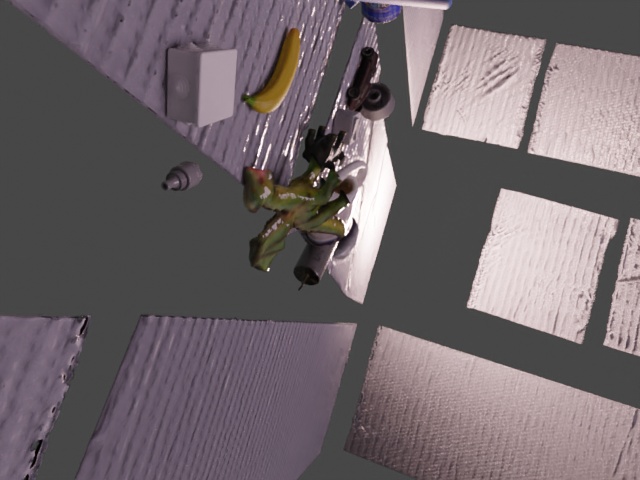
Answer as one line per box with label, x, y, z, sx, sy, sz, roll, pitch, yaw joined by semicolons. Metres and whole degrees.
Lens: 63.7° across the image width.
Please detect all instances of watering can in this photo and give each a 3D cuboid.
watering can;0.004;-0.064;1.271;0.353;0.105;0.219;-42;158;-31

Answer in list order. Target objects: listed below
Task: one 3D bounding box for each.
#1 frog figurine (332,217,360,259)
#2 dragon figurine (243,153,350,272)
frog figurine;0.066;0.000;1.544;0.156;0.122;0.141;66;21;-51
dragon figurine;-0.054;-0.033;1.052;0.244;0.124;0.402;-41;149;-12
